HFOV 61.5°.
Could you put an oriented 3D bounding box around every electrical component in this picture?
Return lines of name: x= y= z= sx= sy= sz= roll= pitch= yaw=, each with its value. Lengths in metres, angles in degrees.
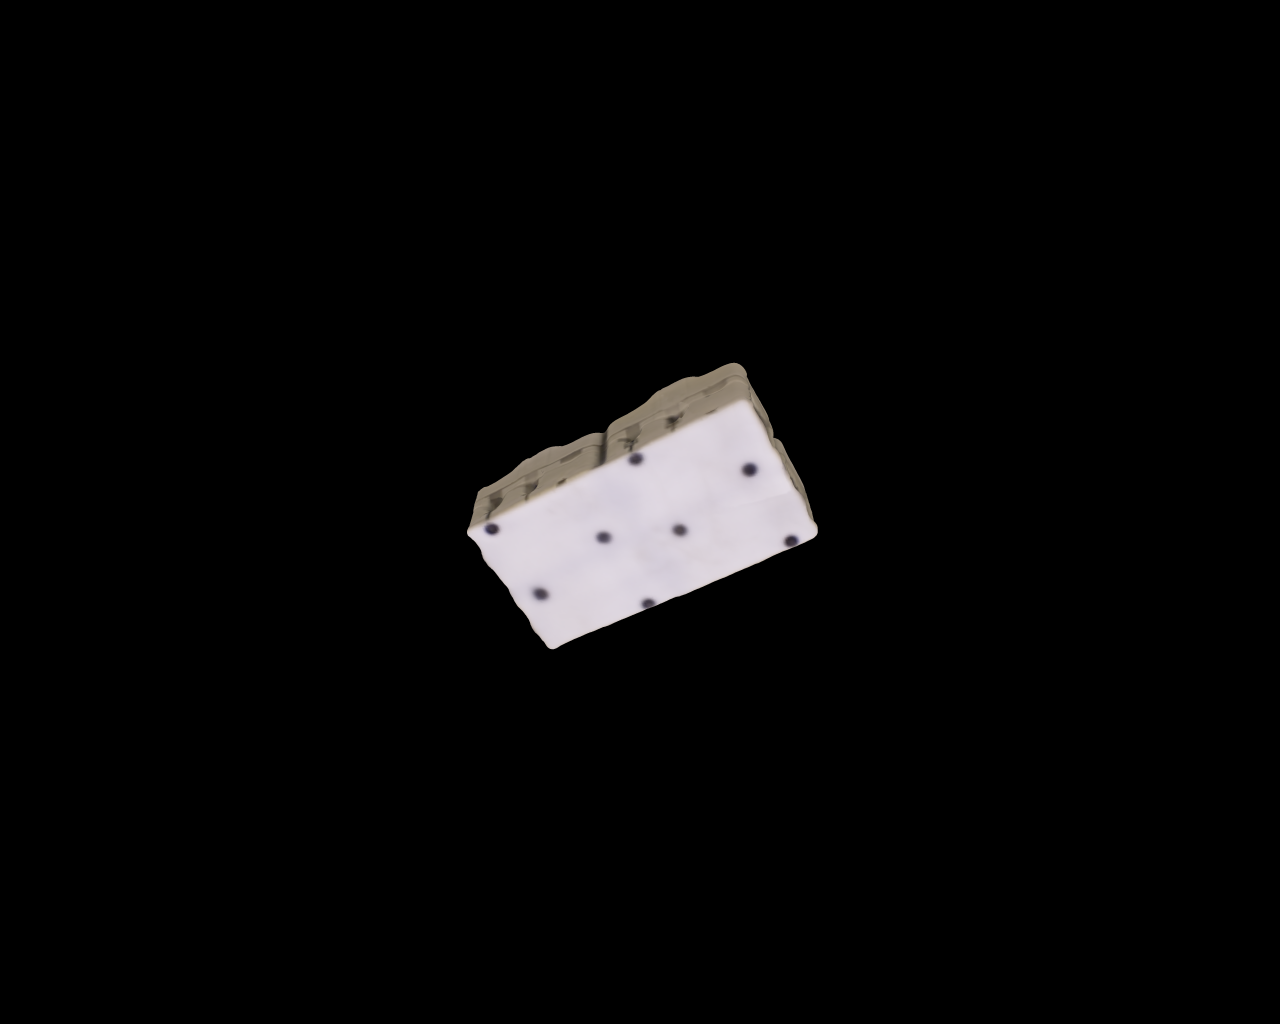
electrical component: x=0.001 y=-0.003 z=0.650 sx=0.186 sy=0.105 sz=0.060 roll=-25 pitch=27 yaw=14
